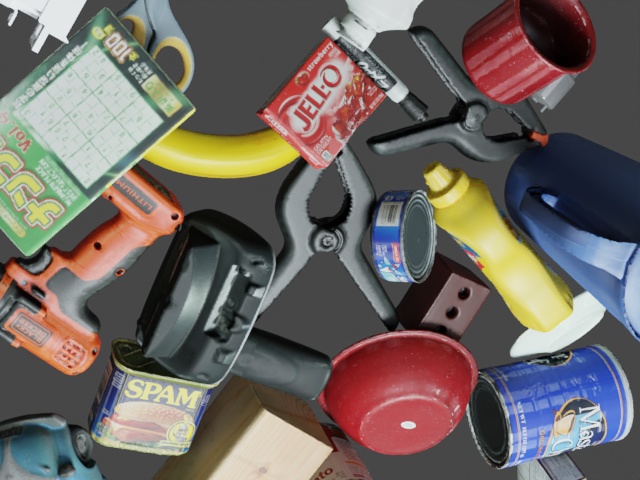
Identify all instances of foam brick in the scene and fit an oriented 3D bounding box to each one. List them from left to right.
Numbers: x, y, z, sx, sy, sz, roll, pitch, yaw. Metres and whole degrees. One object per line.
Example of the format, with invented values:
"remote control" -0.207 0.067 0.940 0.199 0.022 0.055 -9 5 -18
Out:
"foam brick" 0.119 0.061 1.043 0.053 0.051 0.078 24 102 -27

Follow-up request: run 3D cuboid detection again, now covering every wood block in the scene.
"wood block" -0.093 0.238 1.023 0.090 0.090 0.206 35 98 -28

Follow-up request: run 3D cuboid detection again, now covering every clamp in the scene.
"clamp" -0.006 0.001 0.980 0.164 0.036 0.210 -7 113 -13
"clamp" 0.133 -0.126 0.975 0.171 0.039 0.120 5 115 -19

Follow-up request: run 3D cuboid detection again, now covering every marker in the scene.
"marker" 0.050 -0.147 0.926 0.121 0.020 0.020 43 94 -12

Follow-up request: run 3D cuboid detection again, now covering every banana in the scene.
"banana" -0.084 -0.087 0.917 0.197 0.037 0.069 -9 89 -19

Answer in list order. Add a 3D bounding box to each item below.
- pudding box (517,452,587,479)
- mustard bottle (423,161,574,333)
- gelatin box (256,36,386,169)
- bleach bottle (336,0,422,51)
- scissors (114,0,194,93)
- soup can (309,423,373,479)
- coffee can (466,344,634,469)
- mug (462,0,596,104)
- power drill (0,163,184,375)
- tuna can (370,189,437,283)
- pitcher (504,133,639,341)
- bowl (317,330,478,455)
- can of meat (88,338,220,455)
"pudding box" 0.247 0.262 1.142 0.039 0.113 0.090 -12 116 -11
"mustard bottle" 0.159 -0.001 0.995 0.058 0.096 0.191 -39 114 8
"gelatin box" 0.002 -0.116 0.912 0.073 0.030 0.089 43 75 -13
"bleach bottle" 0.104 -0.263 0.883 0.102 0.068 0.251 33 97 -25
"scissors" -0.117 -0.199 0.865 0.096 0.016 0.202 27 101 -29
"soup can" 0.012 0.236 1.052 0.068 0.102 0.068 -7 115 -16
"coffee can" 0.235 0.171 1.104 0.140 0.103 0.103 -10 115 -15
"mug" 0.184 -0.178 0.937 0.093 0.082 0.117 45 54 -11
"power drill" -0.221 0.002 0.894 0.184 0.057 0.188 40 97 -27
"tuna can" 0.077 -0.004 0.982 0.034 0.086 0.086 1 121 27
"pitcher" 0.255 -0.015 0.949 0.145 0.243 0.149 -32 119 -5
"bowl" 0.080 0.160 1.039 0.162 0.055 0.162 -4 133 -5
"can of meat" -0.155 0.146 0.980 0.102 0.057 0.084 15 110 -24
